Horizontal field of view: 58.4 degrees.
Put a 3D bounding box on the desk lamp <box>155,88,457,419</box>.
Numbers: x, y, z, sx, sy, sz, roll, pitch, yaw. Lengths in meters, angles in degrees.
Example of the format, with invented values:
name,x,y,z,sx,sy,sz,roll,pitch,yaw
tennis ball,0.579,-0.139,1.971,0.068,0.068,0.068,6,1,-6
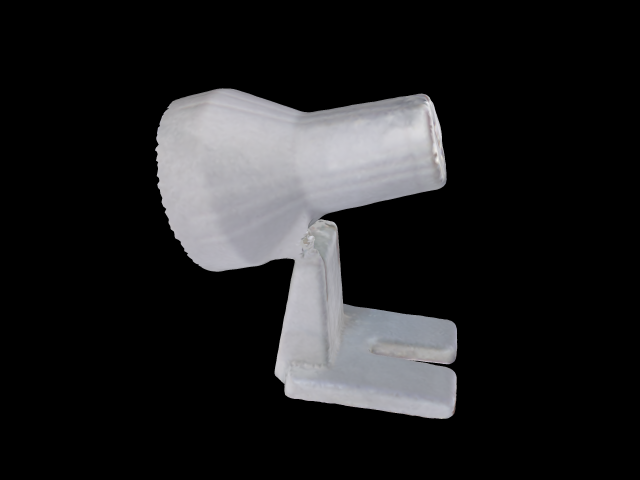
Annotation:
name,x,y,z,sx,sy,sz,roll,pitch,yaw
desk lamp,0.004,0.001,0.400,0.203,0.214,0.118,6,32,9
